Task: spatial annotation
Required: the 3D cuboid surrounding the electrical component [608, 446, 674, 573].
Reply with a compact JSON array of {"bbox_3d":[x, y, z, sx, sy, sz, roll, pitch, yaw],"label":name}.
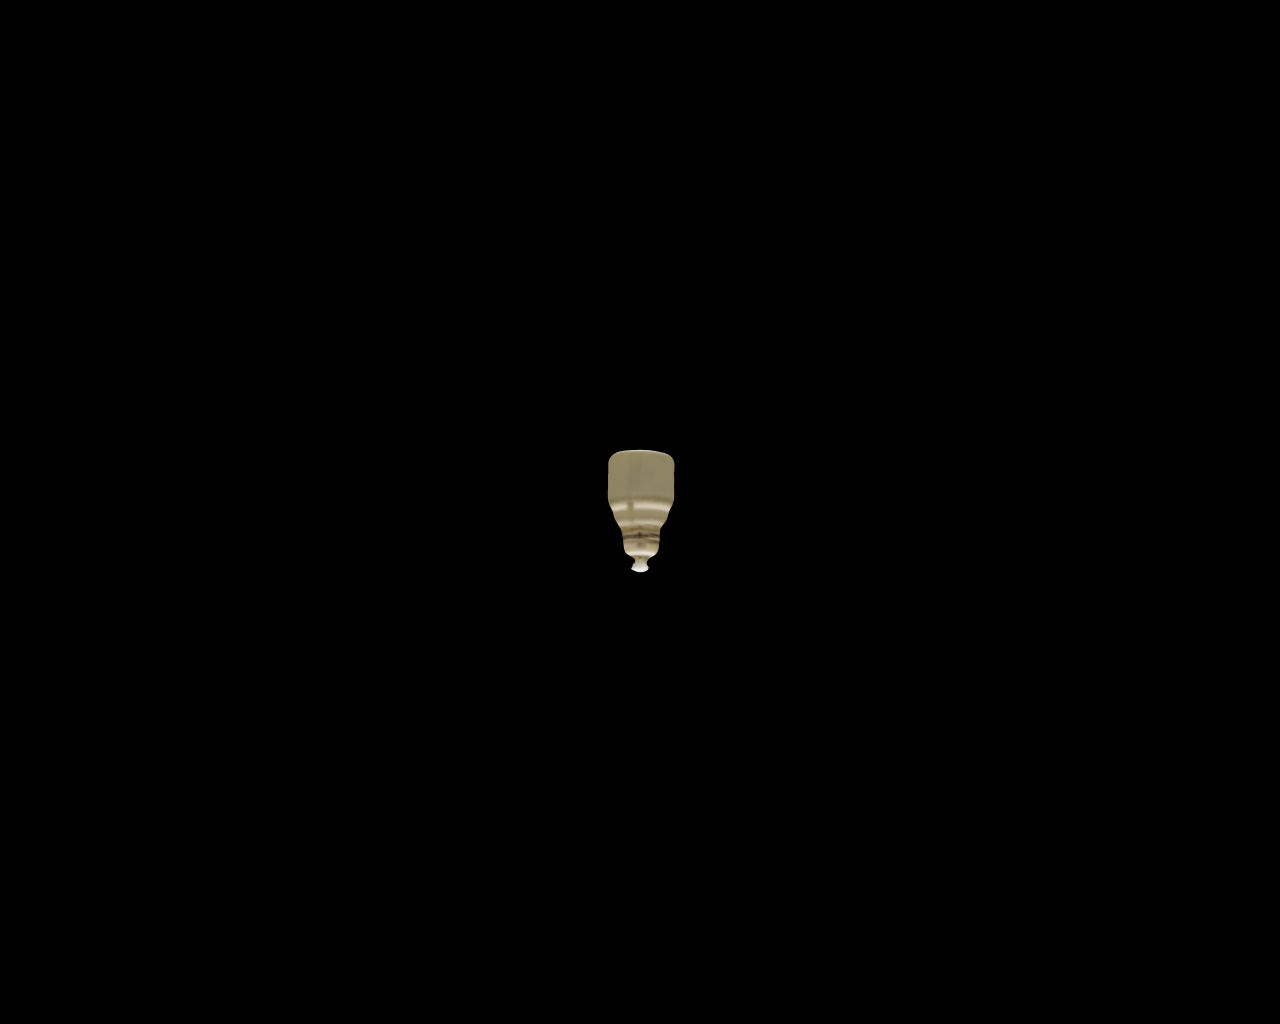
[{"bbox_3d":[0.001,-0.003,0.650,0.040,0.078,0.040,0,-9,0],"label":"electrical component"}]
